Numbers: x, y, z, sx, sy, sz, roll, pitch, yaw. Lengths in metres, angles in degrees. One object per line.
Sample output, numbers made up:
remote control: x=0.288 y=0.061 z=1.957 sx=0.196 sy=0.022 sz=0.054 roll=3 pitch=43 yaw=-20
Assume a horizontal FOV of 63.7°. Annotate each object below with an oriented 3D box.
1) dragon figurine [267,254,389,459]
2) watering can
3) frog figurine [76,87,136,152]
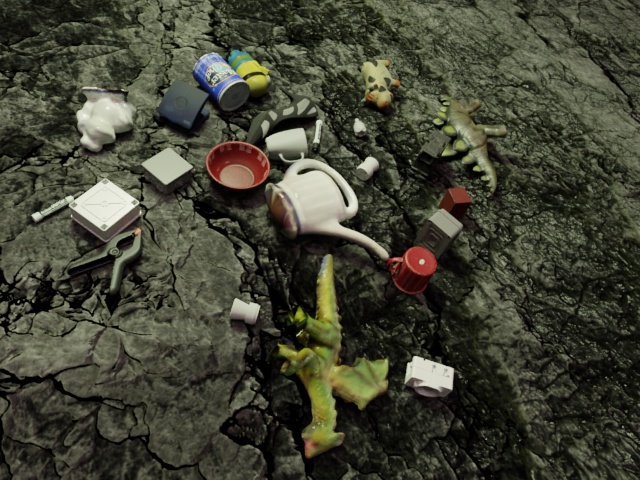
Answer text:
dragon figurine: x=0.038 y=0.236 z=1.069 sx=0.242 sy=0.120 sz=0.419 roll=35 pitch=53 yaw=-10
watering can: x=0.004 y=-0.063 z=1.255 sx=0.226 sy=0.101 sz=0.353 roll=-19 pitch=61 yaw=-25
frog figurine: x=-0.545 y=-0.299 z=1.309 sx=0.137 sy=0.122 sz=0.160 roll=6 pitch=89 yaw=-21
